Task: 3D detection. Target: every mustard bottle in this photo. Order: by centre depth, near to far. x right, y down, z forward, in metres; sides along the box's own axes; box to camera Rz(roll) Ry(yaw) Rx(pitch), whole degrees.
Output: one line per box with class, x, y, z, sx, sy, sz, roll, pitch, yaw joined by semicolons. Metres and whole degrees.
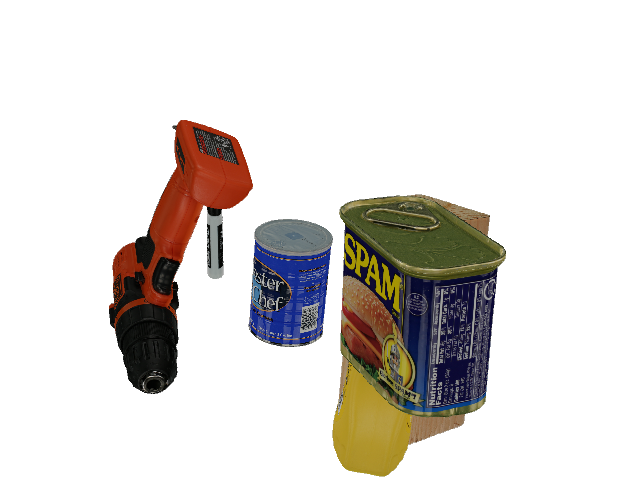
mustard bottle;0.049;0.065;0.756;0.058;0.192;0.096;10;29;4

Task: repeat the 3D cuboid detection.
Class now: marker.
marker;-0.119;-0.007;1.199;0.020;0.121;0.020;2;41;-2

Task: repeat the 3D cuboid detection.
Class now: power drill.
power drill;-0.120;0.010;0.877;0.057;0.188;0.184;18;26;-26

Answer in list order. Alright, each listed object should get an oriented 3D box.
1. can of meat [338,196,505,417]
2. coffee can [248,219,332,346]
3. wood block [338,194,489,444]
can of meat;0.048;0.033;0.554;0.057;0.084;0.102;-7;23;-21
coffee can;-0.041;0.055;1.418;0.103;0.140;0.103;4;24;-2
wood block;0.085;0.070;0.985;0.090;0.206;0.090;-9;21;-42
